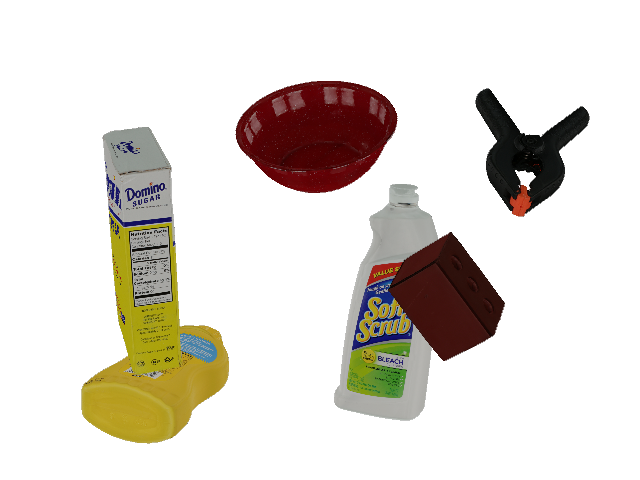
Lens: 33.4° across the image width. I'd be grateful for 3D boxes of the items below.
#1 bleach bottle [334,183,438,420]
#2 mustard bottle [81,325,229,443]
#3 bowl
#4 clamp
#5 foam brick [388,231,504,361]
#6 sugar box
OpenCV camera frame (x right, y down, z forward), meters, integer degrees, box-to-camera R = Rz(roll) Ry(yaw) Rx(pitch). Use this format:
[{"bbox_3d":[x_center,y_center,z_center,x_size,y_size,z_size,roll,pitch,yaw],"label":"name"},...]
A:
[{"bbox_3d":[0.073,0.063,1.154,0.103,0.251,0.068,8,15,20],"label":"bleach bottle"},{"bbox_3d":[-0.142,0.126,1.027,0.096,0.058,0.191,8,19,18],"label":"mustard bottle"},{"bbox_3d":[-0.002,-0.096,1.074,0.162,0.055,0.162,-5,39,3],"label":"bowl"},{"bbox_3d":[0.203,-0.096,1.098,0.120,0.039,0.171,14,45,16],"label":"clamp"},{"bbox_3d":[0.101,0.045,0.845,0.051,0.078,0.053,-32,12,31],"label":"foam brick"},{"bbox_3d":[-0.143,0.008,0.850,0.048,0.176,0.093,-10,28,-16],"label":"sugar box"}]
